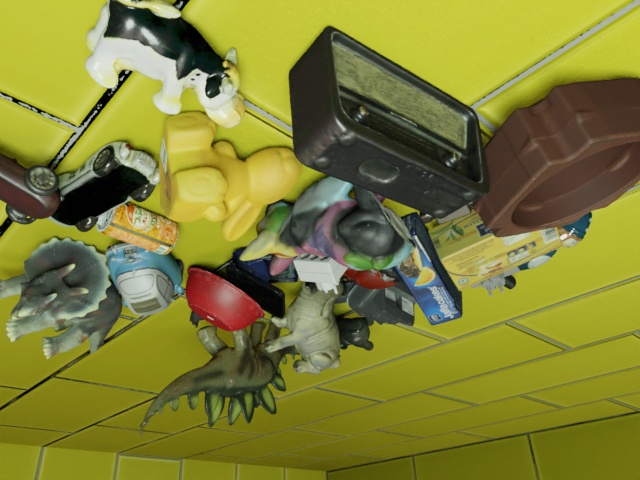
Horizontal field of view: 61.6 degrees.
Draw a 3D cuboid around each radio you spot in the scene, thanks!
[{"bbox_3d":[0.079,-0.116,0.581,0.229,0.131,0.073,17,146,-30],"label":"radio"}]

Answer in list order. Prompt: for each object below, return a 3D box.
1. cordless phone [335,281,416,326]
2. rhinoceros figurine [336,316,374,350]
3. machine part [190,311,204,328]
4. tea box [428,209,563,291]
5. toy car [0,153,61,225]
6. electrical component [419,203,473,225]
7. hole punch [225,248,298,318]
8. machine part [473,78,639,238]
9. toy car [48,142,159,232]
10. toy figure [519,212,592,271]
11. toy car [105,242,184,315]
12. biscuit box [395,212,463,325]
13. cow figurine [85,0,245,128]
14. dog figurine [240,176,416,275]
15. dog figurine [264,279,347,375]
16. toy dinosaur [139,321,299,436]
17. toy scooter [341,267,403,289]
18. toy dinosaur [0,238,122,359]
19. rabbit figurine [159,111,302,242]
[{"bbox_3d":[0.083,0.120,1.052,0.184,0.089,0.146,-12,151,38],"label":"cordless phone"},{"bbox_3d":[0.025,0.195,1.130,0.190,0.073,0.112,-6,169,36],"label":"rhinoceros figurine"},{"bbox_3d":[-0.198,0.145,1.091,0.139,0.039,0.084,-14,156,15],"label":"machine part"},{"bbox_3d":[0.263,-0.003,0.810,0.170,0.068,0.098,-24,135,15],"label":"tea box"},{"bbox_3d":[-0.404,-0.094,0.634,0.202,0.053,0.089,36,136,-20],"label":"toy car"},{"bbox_3d":[0.183,-0.058,0.777,0.102,0.045,0.078,-27,114,30],"label":"electrical component"},{"bbox_3d":[-0.096,0.060,0.926,0.116,0.092,0.142,23,154,9],"label":"hole punch"},{"bbox_3d":[0.292,-0.093,0.639,0.201,0.087,0.201,-11,154,-20],"label":"machine part"},{"bbox_3d":[-0.292,-0.069,0.706,0.202,0.056,0.073,-22,138,27],"label":"toy car"},{"bbox_3d":[0.376,0.001,0.879,0.154,0.058,0.064,-36,175,40],"label":"toy figure"},{"bbox_3d":[-0.282,0.068,0.878,0.109,0.103,0.161,-13,150,-7],"label":"toy car"},{"bbox_3d":[0.171,0.052,0.875,0.059,0.063,0.202,-20,124,25],"label":"biscuit box"},{"bbox_3d":[-0.135,-0.177,0.529,0.167,0.068,0.098,18,137,-33],"label":"cow figurine"},{"bbox_3d":[-0.002,-0.002,0.733,0.219,0.192,0.108,-36,145,20],"label":"dog figurine"},{"bbox_3d":[0.010,0.148,0.991,0.172,0.121,0.190,29,122,-25],"label":"dog figurine"},{"bbox_3d":[-0.165,0.258,1.054,0.105,0.198,0.471,-21,165,34],"label":"toy dinosaur"},{"bbox_3d":[0.049,0.035,0.890,0.135,0.075,0.183,-24,140,31],"label":"toy scooter"},{"bbox_3d":[-0.423,0.115,0.950,0.192,0.131,0.404,-19,160,-2],"label":"toy dinosaur"},{"bbox_3d":[-0.107,-0.067,0.671,0.173,0.122,0.162,-12,148,-24],"label":"rabbit figurine"}]
